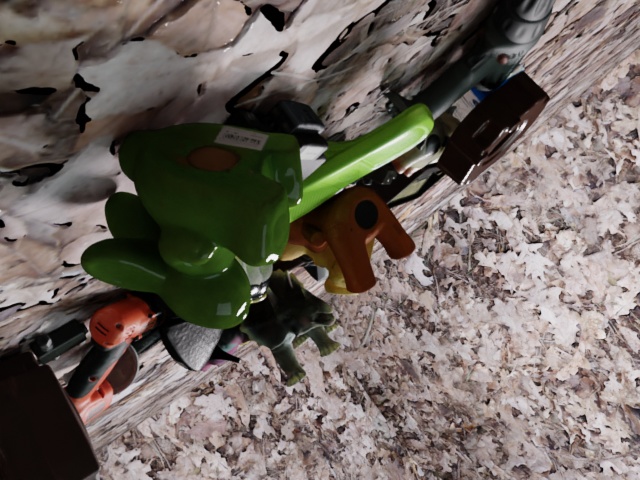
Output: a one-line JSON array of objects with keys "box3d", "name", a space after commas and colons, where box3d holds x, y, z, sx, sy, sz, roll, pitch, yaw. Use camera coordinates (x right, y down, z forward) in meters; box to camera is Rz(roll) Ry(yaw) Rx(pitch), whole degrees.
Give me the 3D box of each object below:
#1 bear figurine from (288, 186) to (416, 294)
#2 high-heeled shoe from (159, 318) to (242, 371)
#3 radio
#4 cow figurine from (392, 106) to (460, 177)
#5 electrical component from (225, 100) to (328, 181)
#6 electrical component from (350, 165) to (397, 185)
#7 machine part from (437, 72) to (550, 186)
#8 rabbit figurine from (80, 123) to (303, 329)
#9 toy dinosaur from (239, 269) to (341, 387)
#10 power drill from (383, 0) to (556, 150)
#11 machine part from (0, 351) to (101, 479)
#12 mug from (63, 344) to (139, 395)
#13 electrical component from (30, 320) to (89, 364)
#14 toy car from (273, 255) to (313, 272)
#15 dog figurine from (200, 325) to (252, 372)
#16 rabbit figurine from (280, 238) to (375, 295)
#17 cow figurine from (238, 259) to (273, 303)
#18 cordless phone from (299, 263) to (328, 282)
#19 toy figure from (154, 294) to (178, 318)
[{"box3d": [0.011, -0.008, 0.734, 0.120, 0.131, 0.196, -37, -165, -31], "name": "bear figurine"}, {"box3d": [-0.215, 0.146, 0.817, 0.248, 0.145, 0.086, 58, 48, -60], "name": "high-heeled shoe"}, {"box3d": [0.176, -0.129, 1.038, 0.131, 0.073, 0.229, -41, 170, 32], "name": "radio"}, {"box3d": [0.169, -0.160, 0.847, 0.127, 0.085, 0.195, -33, 172, 18], "name": "cow figurine"}, {"box3d": [-0.057, -0.073, 0.511, 0.134, 0.058, 0.115, -40, 172, 22], "name": "electrical component"}, {"box3d": [0.072, -0.103, 0.824, 0.045, 0.078, 0.102, -64, 169, 15], "name": "electrical component"}, {"box3d": [0.250, -0.155, 0.776, 0.179, 0.056, 0.179, -40, 166, -12], "name": "machine part"}, {"box3d": [-0.098, 0.007, 0.418, 0.121, 0.159, 0.170, -92, -170, -53], "name": "rabbit figurine"}, {"box3d": [-0.061, 0.121, 0.950, 0.131, 0.192, 0.405, -32, -172, -4], "name": "toy dinosaur"}, {"box3d": [0.176, -0.210, 0.650, 0.207, 0.086, 0.232, -45, 173, 4], "name": "power drill"}, {"box3d": [-0.337, 0.245, 0.612, 0.087, 0.201, 0.201, -19, 161, -47], "name": "machine part"}, {"box3d": [-0.329, 0.198, 0.825, 0.109, 0.081, 0.107, -19, 174, -14], "name": "mug"}, {"box3d": [-0.316, 0.123, 0.656, 0.063, 0.021, 0.094, -32, 169, -26], "name": "electrical component"}, {"box3d": [-0.089, 0.059, 1.075, 0.202, 0.053, 0.089, -30, 175, -12], "name": "toy car"}, {"box3d": [-0.177, 0.168, 1.046, 0.191, 0.108, 0.219, -31, 177, -44], "name": "dog figurine"}, {"box3d": [-0.002, -0.003, 0.843, 0.122, 0.173, 0.162, 67, 32, -81], "name": "rabbit figurine"}, {"box3d": [-0.121, 0.042, 0.656, 0.068, 0.098, 0.167, 1, -175, 30], "name": "cow figurine"}, {"box3d": [0.033, -0.001, 1.213, 0.184, 0.089, 0.146, -49, 168, 10], "name": "cordless phone"}, {"box3d": [-0.162, 0.063, 0.744, 0.089, 0.082, 0.180, -28, 179, 22], "name": "toy figure"}]
